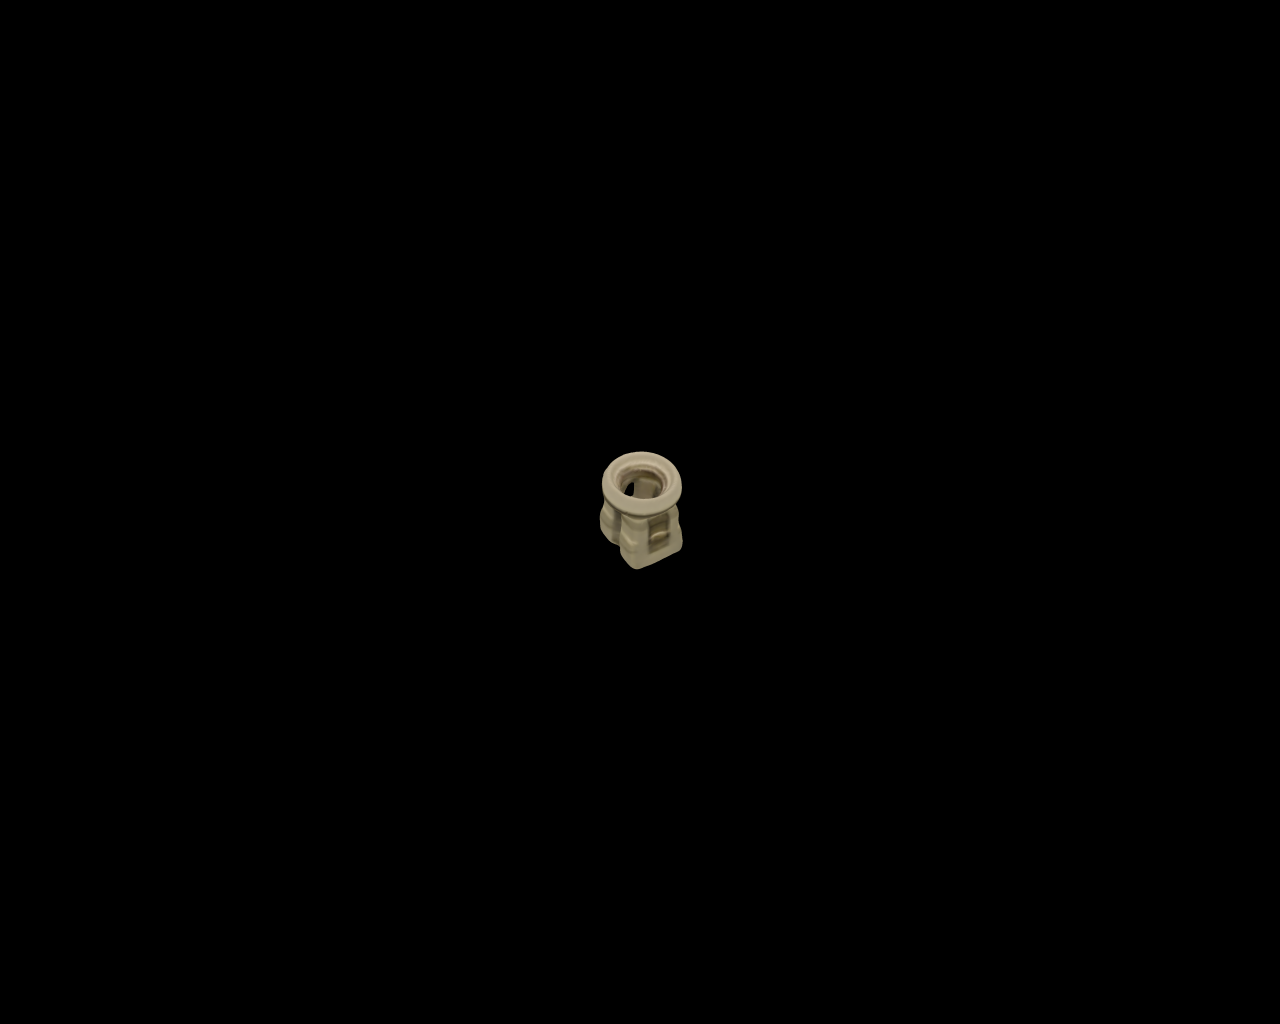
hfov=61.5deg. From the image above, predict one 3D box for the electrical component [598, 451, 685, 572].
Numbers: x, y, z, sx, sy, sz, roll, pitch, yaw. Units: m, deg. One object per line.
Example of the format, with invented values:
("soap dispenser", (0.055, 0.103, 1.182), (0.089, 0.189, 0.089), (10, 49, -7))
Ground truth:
("electrical component", (0.001, -0.003, 0.650), (0.048, 0.055, 0.066), (-24, 50, -22))
